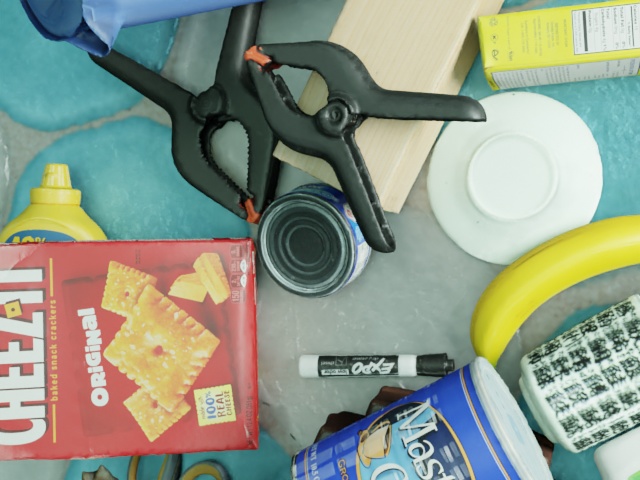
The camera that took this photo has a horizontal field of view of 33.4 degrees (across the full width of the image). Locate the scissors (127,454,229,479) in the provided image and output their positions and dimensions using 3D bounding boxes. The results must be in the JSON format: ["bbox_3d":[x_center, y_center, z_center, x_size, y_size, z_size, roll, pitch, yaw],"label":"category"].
[{"bbox_3d":[-0.125,0.257,0.873,0.096,0.016,0.202,5,92,14],"label":"scissors"}]

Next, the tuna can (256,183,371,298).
[{"bbox_3d":[-0.005,0.001,0.820,0.086,0.033,0.086,7,108,24],"label":"tuna can"}]

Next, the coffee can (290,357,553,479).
[{"bbox_3d":[0.067,0.152,0.691,0.140,0.102,0.103,-29,83,13],"label":"coffee can"}]

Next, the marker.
[{"bbox_3d":[0.044,0.098,0.827,0.121,0.020,0.020,-2,89,15],"label":"marker"}]

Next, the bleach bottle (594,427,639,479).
[{"bbox_3d":[0.281,0.237,0.706,0.103,0.068,0.251,-29,67,13],"label":"bleach bottle"}]

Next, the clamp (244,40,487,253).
[{"bbox_3d":[0.026,-0.089,0.729,0.120,0.039,0.171,-46,80,9],"label":"clamp"}]

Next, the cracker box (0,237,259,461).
[{"bbox_3d":[-0.155,0.080,0.818,0.213,0.072,0.164,-1,90,-8],"label":"cracker box"}]

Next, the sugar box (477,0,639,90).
[{"bbox_3d":[0.203,-0.140,0.748,0.176,0.093,0.048,-6,89,14],"label":"sugar box"}]

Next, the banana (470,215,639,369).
[{"bbox_3d":[0.181,0.029,0.785,0.198,0.037,0.069,-37,109,15],"label":"banana"}]

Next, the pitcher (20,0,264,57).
[{"bbox_3d":[-0.092,-0.231,0.750,0.145,0.242,0.149,38,133,42],"label":"pitcher"}]

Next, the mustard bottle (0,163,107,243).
[{"bbox_3d":[-0.220,0.033,0.877,0.096,0.058,0.191,2,90,10],"label":"mustard bottle"}]

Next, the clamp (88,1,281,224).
[{"bbox_3d":[-0.095,-0.107,0.856,0.165,0.036,0.210,-17,82,15],"label":"clamp"}]

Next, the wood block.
[{"bbox_3d":[0.058,-0.132,0.788,0.091,0.090,0.206,27,96,13],"label":"wood block"}]
